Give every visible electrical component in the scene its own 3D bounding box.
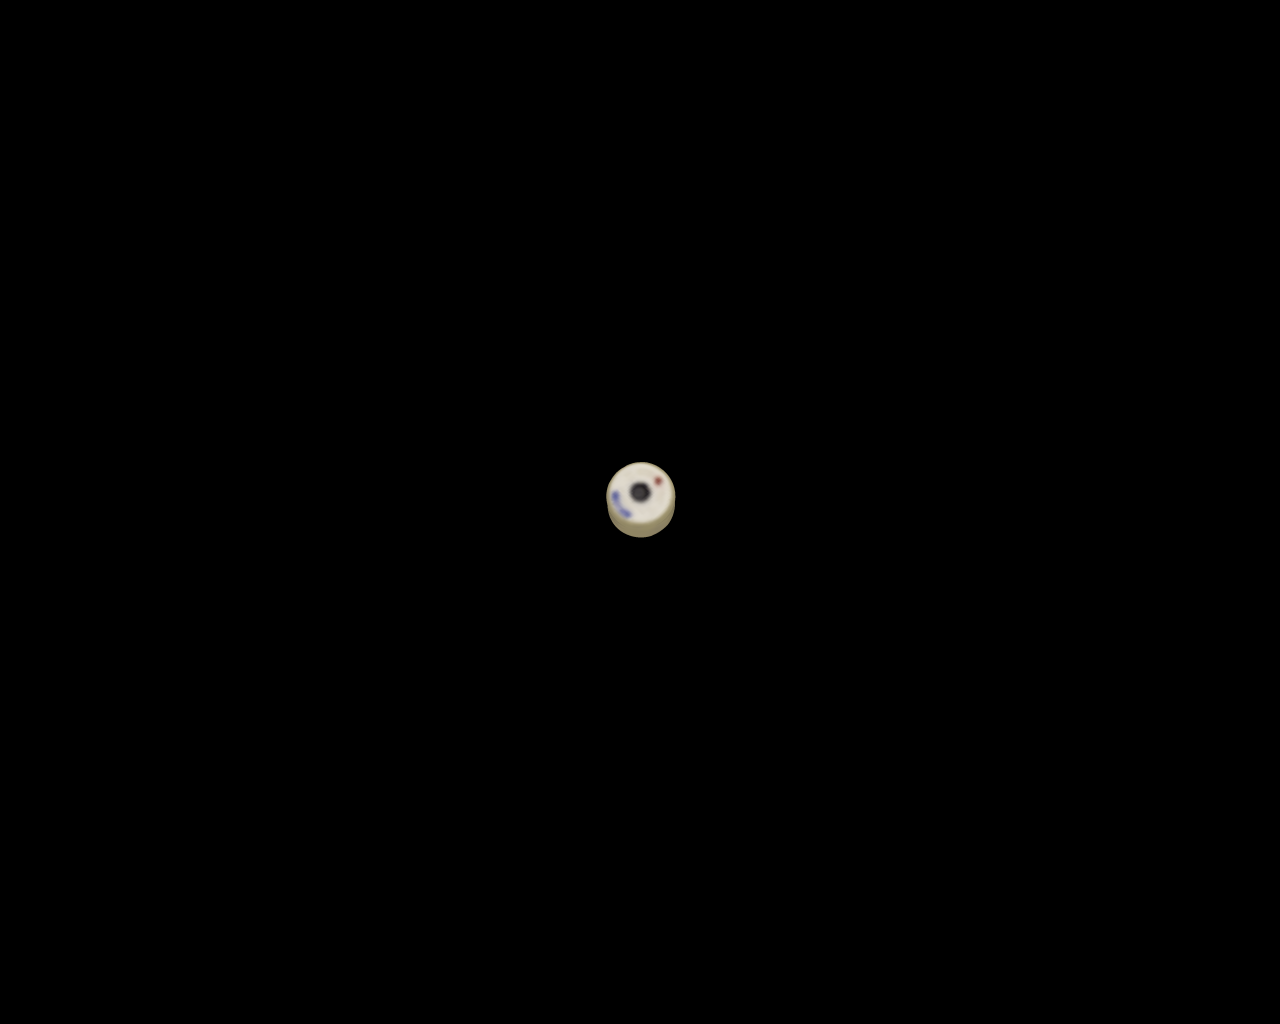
[{"bbox_3d":[0.001,-0.003,0.650,0.040,0.040,0.078,0,-15,0],"label":"electrical component"}]
